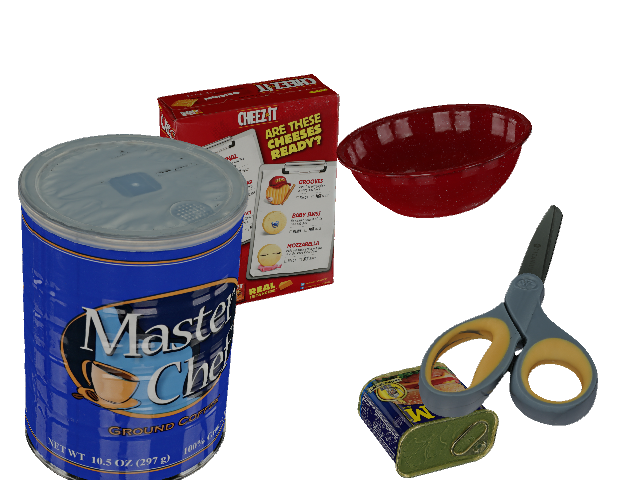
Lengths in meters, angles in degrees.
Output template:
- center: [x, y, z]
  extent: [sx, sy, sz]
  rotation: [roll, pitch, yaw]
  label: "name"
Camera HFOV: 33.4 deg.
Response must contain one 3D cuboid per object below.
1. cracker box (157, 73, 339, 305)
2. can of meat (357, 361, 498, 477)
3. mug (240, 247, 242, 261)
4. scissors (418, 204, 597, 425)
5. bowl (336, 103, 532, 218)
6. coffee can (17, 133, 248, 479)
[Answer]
- center: [-0.070, -0.045, 1.050]
  extent: [0.164, 0.214, 0.072]
  rotation: [-12, 32, -21]
  label: "cracker box"
- center: [0.095, 0.159, 0.967]
  extent: [0.102, 0.057, 0.084]
  rotation: [-9, 31, -24]
  label: "can of meat"
- center: [-0.116, 0.004, 0.787]
  extent: [0.117, 0.081, 0.093]
  rotation: [7, 41, 1]
  label: "mug"
- center: [0.126, 0.038, 0.580]
  extent: [0.096, 0.016, 0.201]
  rotation: [19, 39, 31]
  label: "scissors"
- center: [0.097, -0.062, 0.889]
  extent: [0.162, 0.055, 0.162]
  rotation: [-10, 24, 4]
  label: "bowl"
- center: [-0.091, 0.033, 0.515]
  extent: [0.102, 0.140, 0.103]
  rotation: [6, 30, -3]
  label: "coffee can"
